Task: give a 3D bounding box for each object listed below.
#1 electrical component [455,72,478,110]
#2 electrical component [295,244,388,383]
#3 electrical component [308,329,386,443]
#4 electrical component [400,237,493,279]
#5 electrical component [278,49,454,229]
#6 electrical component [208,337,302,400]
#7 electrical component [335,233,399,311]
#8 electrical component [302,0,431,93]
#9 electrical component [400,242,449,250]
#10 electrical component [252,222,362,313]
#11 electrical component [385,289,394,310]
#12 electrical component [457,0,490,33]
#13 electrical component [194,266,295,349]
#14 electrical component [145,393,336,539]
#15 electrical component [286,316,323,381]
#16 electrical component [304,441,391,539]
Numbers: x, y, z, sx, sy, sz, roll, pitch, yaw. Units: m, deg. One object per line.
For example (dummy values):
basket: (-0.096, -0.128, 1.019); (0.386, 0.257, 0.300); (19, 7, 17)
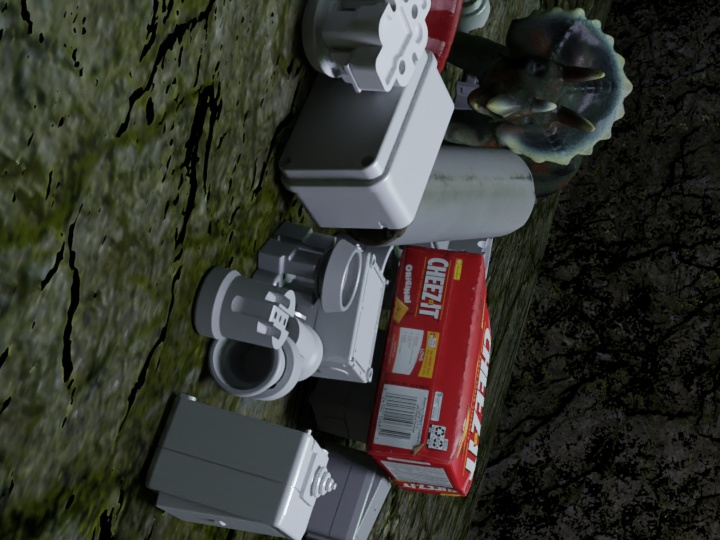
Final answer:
electrical component: (0.132, -0.189, 1.194); (0.081, 0.042, 0.063); (79, 26, -61)
electrical component: (-0.020, 0.025, 0.767); (0.061, 0.061, 0.096); (59, 39, -67)
electrical component: (0.003, 0.090, 0.909); (0.061, 0.061, 0.096); (81, 26, -58)
electrical component: (0.079, -0.010, 1.054); (0.050, 0.089, 0.055); (-56, 155, -56)
electrical component: (0.005, -0.087, 0.689); (0.057, 0.078, 0.113); (56, 46, -46)
electrical component: (-0.062, 0.055, 0.646); (0.055, 0.045, 0.045); (41, 63, -75)
electrical component: (0.000, 0.000, 0.836); (0.055, 0.047, 0.055); (14, 90, -76)
electrical component: (0.002, -0.145, 0.655); (0.078, 0.057, 0.058); (-66, 148, -27)
electrical component: (0.046, -0.049, 0.943); (0.096, 0.062, 0.061); (57, 48, -72)
electrical component: (-0.031, 0.000, 0.691); (0.066, 0.055, 0.048); (-57, 156, -55)
electrical component: (0.052, 0.010, 0.994); (0.077, 0.079, 0.043); (-9, 90, -75)
electrical component: (0.096, -0.249, 0.989); (0.062, 0.043, 0.043); (56, 49, -71)
electrical component: (-0.064, 0.022, 0.602); (0.040, 0.046, 0.040); (14, 90, -76)
electrical component: (-0.062, 0.115, 0.595); (0.061, 0.096, 0.061); (70, 36, -67)
electrical component: (-0.049, 0.048, 0.704); (0.046, 0.040, 0.040); (57, 48, -65)
electrical component: (-0.014, 0.211, 0.959); (0.061, 0.061, 0.096); (76, 30, -62)
